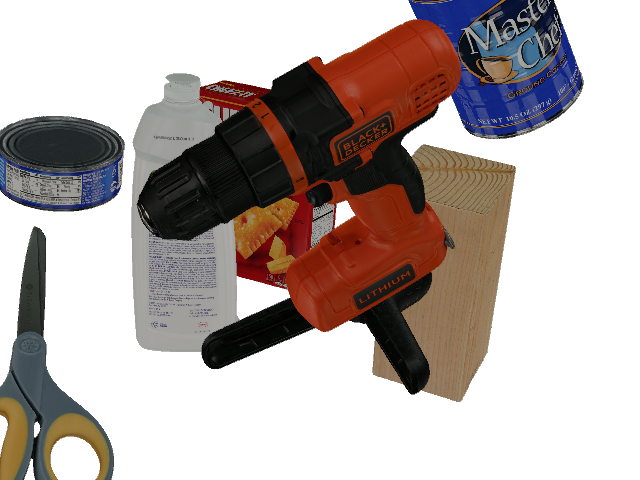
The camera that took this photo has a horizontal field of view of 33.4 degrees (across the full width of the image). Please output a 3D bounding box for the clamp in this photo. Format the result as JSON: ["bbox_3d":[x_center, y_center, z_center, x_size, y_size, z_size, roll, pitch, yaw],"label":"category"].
[{"bbox_3d":[0.016,0.043,0.791,0.165,0.036,0.209,2,28,17],"label":"clamp"}]

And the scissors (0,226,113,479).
[{"bbox_3d":[-0.151,0.075,0.616,0.096,0.201,0.016,17,-44,-5],"label":"scissors"}]

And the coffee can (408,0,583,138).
[{"bbox_3d":[0.133,-0.165,0.825,0.103,0.140,0.103,-21,34,14],"label":"coffee can"}]

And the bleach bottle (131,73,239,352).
[{"bbox_3d":[-0.118,-0.024,0.959,0.102,0.251,0.068,0,23,-10],"label":"bleach bottle"}]

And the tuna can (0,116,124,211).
[{"bbox_3d":[-0.178,-0.053,0.732,0.086,0.034,0.086,6,29,-4],"label":"tuna can"}]

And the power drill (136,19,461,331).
[{"bbox_3d":[0.001,-0.020,0.606,0.184,0.057,0.187,-29,-31,-6],"label":"power drill"}]

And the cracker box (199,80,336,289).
[{"bbox_3d":[-0.067,-0.061,1.219,0.164,0.214,0.072,15,24,25],"label":"cracker box"}]

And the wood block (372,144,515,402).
[{"bbox_3d":[0.109,0.031,0.963,0.091,0.206,0.090,16,37,20],"label":"wood block"}]
